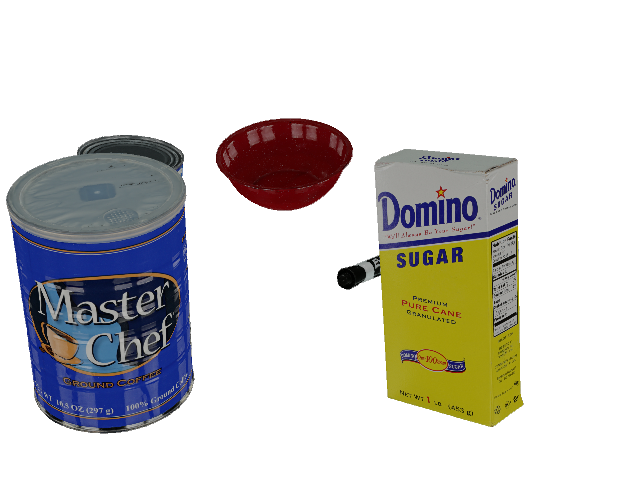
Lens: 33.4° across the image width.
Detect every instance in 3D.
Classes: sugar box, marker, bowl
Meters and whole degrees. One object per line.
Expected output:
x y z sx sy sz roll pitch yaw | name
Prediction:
0.087 0.030 0.724 0.094 0.176 0.048 9 23 41 | sugar box
0.049 0.024 0.950 0.020 0.020 0.120 0 9 30 | marker
-0.042 -0.083 1.268 0.162 0.055 0.162 -2 36 1 | bowl

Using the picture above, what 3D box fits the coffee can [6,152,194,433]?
-0.131 0.031 0.653 0.103 0.140 0.103 1 30 -1 | coffee can

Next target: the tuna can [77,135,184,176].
-0.155 -0.055 0.870 0.086 0.034 0.086 6 25 -3 | tuna can
